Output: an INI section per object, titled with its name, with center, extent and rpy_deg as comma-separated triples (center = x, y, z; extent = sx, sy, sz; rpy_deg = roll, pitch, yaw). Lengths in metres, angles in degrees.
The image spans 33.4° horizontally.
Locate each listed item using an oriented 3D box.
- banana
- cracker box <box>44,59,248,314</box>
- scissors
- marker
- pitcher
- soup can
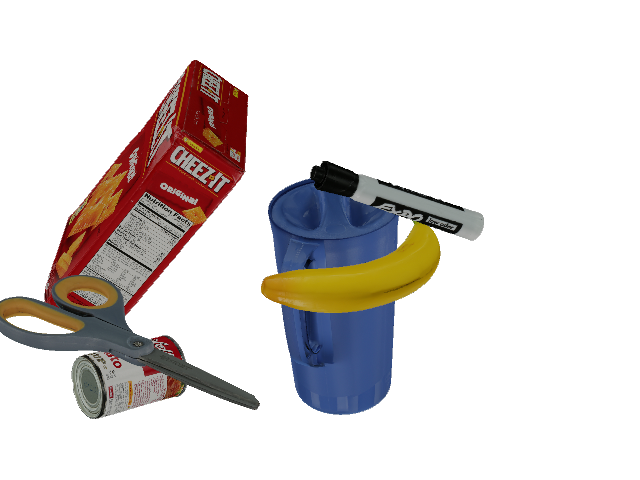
[banana]
center = 0.041, 0.026, 0.880
extent = 0.070, 0.037, 0.197
rpy_deg = 32, 37, 32
[cracker box]
center = -0.154, -0.039, 0.952
extent = 0.072, 0.214, 0.164
rpy_deg = 33, 23, -20
[scissors]
center = -0.121, 0.063, 0.717
extent = 0.202, 0.016, 0.096
rpy_deg = 12, 28, 13
[marker]
center = 0.049, -0.025, 0.675
extent = 0.121, 0.020, 0.020
rpy_deg = 17, -7, -22
[pitcher]
center = 0.014, 0.068, 1.126
extent = 0.149, 0.243, 0.145
rpy_deg = -13, 32, -16
[soup can]
center = -0.200, 0.142, 1.116
extent = 0.102, 0.068, 0.069
rpy_deg = -11, 7, -40
